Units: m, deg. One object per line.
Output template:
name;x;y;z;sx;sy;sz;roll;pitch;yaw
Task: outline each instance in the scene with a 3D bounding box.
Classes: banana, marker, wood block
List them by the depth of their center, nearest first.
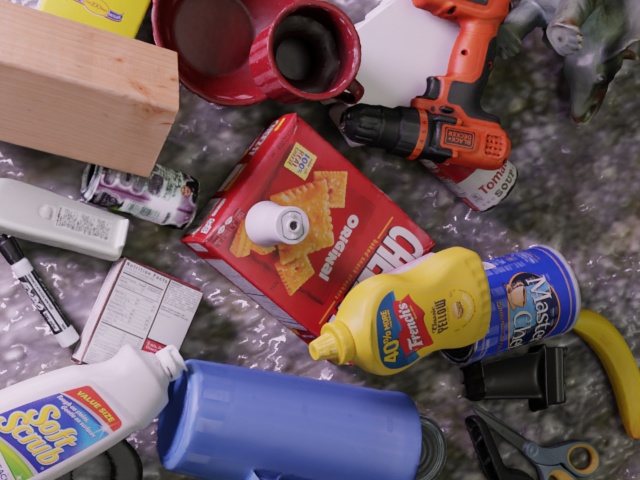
wood block;-0.237;-0.139;0.948;0.205;0.091;0.090;13;42;-21
marker;-0.265;0.047;0.998;0.020;0.020;0.121;-35;105;-21
banana;0.344;0.148;1.273;0.069;0.037;0.197;-43;108;-16

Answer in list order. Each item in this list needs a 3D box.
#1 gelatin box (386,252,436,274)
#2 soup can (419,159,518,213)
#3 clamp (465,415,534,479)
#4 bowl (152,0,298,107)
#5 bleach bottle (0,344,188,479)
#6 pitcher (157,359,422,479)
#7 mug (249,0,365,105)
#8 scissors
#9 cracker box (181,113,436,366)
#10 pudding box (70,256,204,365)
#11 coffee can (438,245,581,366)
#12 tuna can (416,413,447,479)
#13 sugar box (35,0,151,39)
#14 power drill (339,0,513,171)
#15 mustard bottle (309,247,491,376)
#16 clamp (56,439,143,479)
gelatin box;0.097;0.062;1.088;0.089;0.030;0.073;-23;108;-29
soup can;0.159;-0.086;1.168;0.102;0.069;0.068;40;74;-21
clamp;0.192;0.293;1.201;0.171;0.039;0.120;46;74;-18
bowl;-0.095;-0.209;1.055;0.161;0.055;0.162;0;91;-25
bleach bottle;-0.241;0.158;0.960;0.250;0.068;0.102;-28;97;-13
pitcher;-0.030;0.200;1.043;0.242;0.149;0.145;15;85;-21
mug;-0.009;-0.167;1.015;0.117;0.082;0.093;32;79;-18
scissors;0.261;0.236;1.246;0.096;0.016;0.201;-43;107;-20
cracker box;-0.007;0.001;1.089;0.213;0.072;0.164;41;75;-20
pudding box;-0.175;0.082;1.030;0.090;0.039;0.113;26;78;-22
coffee can;0.198;0.070;1.167;0.140;0.103;0.103;-14;96;-24
tuna can;0.094;0.228;1.158;0.086;0.034;0.086;0;91;-25
sugar box;-0.199;-0.259;1.012;0.093;0.048;0.176;24;82;-24
power drill;0.116;-0.172;1.086;0.184;0.057;0.187;9;88;-20
mustard bottle;0.074;0.077;1.023;0.191;0.058;0.096;-18;112;-27
clamp;-0.201;0.258;1.017;0.164;0.036;0.210;-3;89;-21
